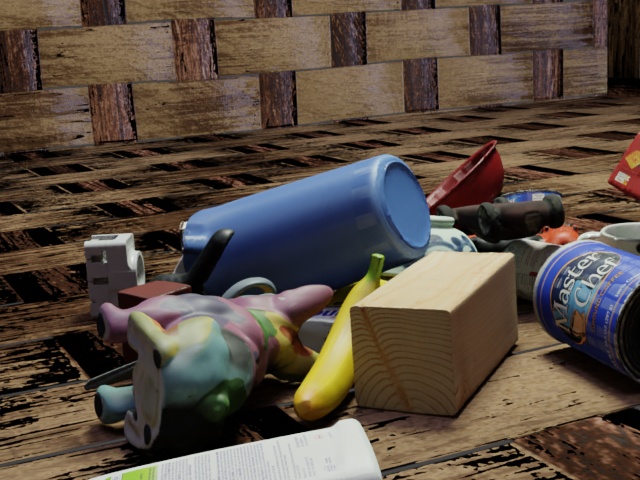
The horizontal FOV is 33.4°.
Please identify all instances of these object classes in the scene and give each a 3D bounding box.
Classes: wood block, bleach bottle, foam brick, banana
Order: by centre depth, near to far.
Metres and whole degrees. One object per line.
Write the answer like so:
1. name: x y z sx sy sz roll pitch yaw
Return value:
1. bleach bottle: -0.090 0.167 0.650 0.250 0.068 0.102 -7 11 -6
2. banana: 0.015 0.095 0.917 0.037 0.069 0.197 6 40 19
3. wood block: 0.108 0.076 0.958 0.090 0.091 0.205 1 13 25
4. foam brick: -0.157 0.083 1.028 0.051 0.078 0.052 9 17 41

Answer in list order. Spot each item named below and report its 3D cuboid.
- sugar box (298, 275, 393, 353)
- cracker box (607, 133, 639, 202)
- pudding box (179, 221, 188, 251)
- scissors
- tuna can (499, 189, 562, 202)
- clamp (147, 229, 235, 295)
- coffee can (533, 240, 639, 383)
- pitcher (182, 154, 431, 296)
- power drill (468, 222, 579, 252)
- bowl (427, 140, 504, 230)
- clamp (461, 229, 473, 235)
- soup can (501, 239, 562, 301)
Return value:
1. sugar box: 0.050 0.077 1.079 0.093 0.048 0.176 3 11 22
2. cracker box: 0.432 -0.023 1.111 0.213 0.072 0.164 24 10 -32
3. pudding box: -0.109 0.021 1.283 0.113 0.090 0.039 -4 13 -2
4. scissors: -0.118 0.085 0.993 0.201 0.096 0.016 -5 25 -24
5. tuna can: 0.279 -0.041 1.415 0.086 0.034 0.086 -2 -11 -1
6. clamp: -0.117 0.069 1.072 0.172 0.120 0.039 -29 9 33
7. coffee can: 0.269 0.062 0.952 0.102 0.103 0.140 -7 12 -16
8. pitcher: -0.007 0.001 1.098 0.243 0.145 0.149 -18 17 31
9. power drill: 0.234 0.004 1.350 0.188 0.057 0.184 -2 4 8
10. bowl: 0.195 -0.061 1.439 0.162 0.055 0.162 -44 3 2
11. clamp: 0.181 -0.015 1.506 0.210 0.036 0.164 -8 19 -8
12. soup can: 0.251 0.038 1.163 0.068 0.068 0.102 -11 13 -34
